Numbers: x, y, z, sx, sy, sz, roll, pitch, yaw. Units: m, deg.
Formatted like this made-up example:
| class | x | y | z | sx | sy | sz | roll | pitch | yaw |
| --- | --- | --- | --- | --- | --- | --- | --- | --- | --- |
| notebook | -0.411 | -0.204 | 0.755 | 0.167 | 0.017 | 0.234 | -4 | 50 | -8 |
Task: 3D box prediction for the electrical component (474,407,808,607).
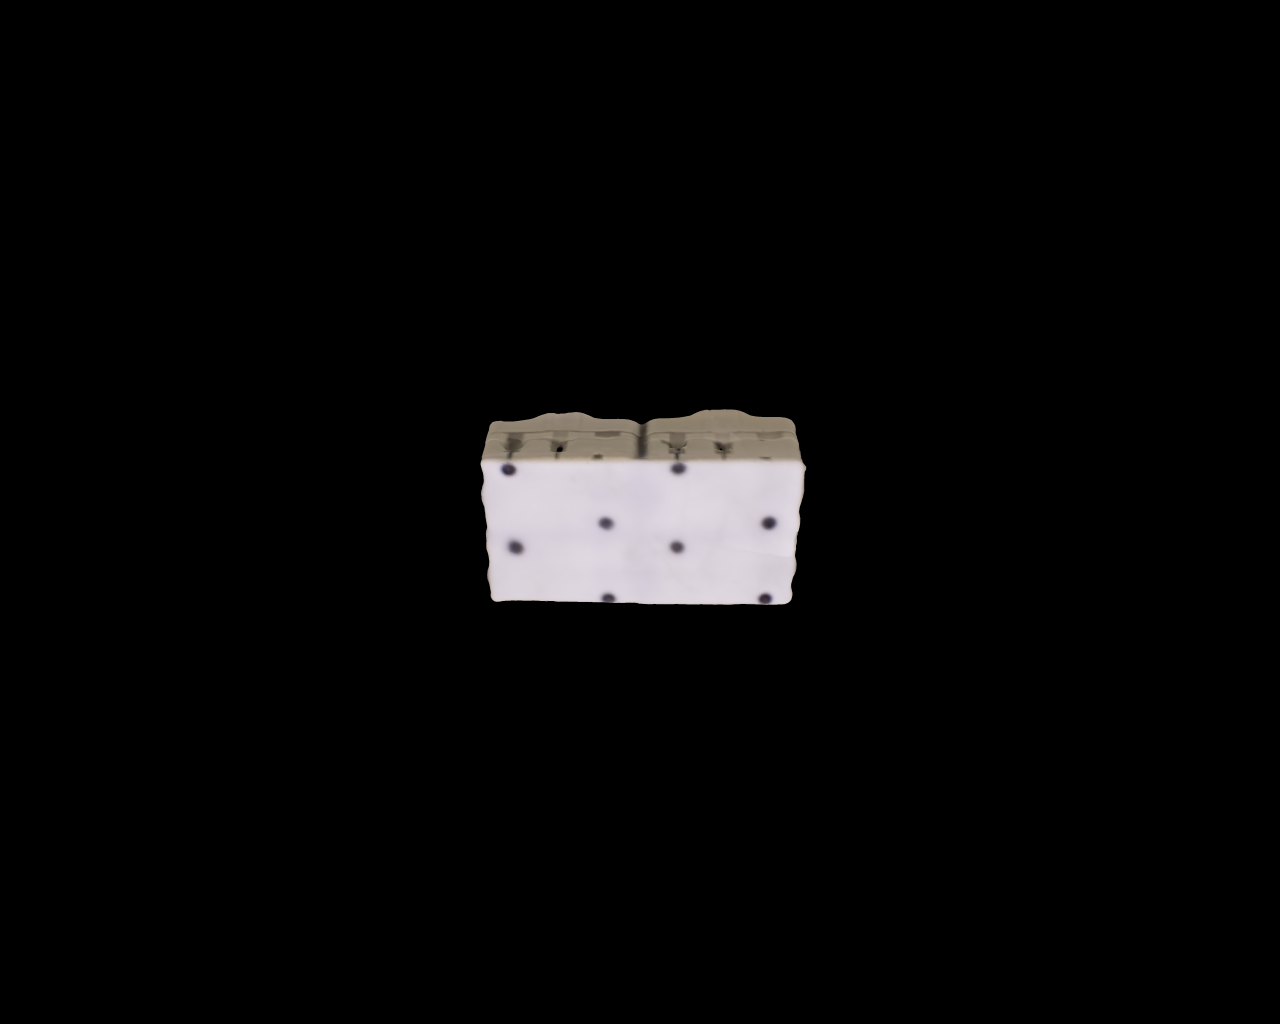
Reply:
| class | x | y | z | sx | sy | sz | roll | pitch | yaw |
| --- | --- | --- | --- | --- | --- | --- | --- | --- | --- |
| electrical component | 0.001 | -0.003 | 0.650 | 0.186 | 0.105 | 0.060 | 0 | 32 | 0 |
